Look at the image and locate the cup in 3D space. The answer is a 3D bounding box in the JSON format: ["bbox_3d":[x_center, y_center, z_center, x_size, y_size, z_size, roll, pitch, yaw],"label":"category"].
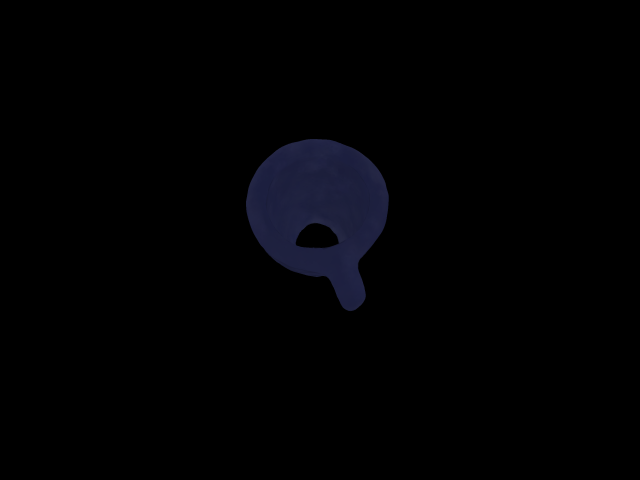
[{"bbox_3d":[0.004,0.001,0.400,0.092,0.095,0.117,-19,70,-7],"label":"cup"}]
